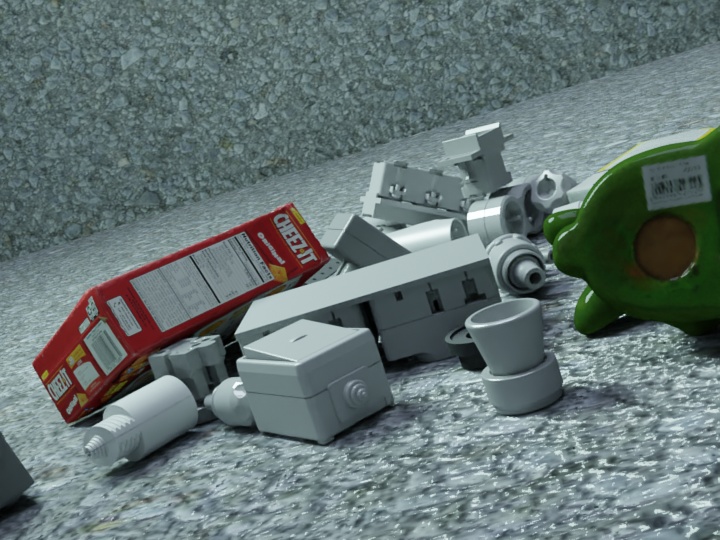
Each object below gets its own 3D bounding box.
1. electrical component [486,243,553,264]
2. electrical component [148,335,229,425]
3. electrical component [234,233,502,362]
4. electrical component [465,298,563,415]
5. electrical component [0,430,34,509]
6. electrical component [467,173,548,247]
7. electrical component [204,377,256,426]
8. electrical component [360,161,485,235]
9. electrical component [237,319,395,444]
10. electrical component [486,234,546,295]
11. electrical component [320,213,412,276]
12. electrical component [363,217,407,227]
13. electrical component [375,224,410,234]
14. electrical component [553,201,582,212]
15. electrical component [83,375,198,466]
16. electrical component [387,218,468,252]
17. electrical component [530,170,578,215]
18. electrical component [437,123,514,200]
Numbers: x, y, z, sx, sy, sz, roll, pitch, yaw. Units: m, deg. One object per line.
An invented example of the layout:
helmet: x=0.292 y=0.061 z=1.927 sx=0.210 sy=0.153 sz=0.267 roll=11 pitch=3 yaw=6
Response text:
electrical component: x=0.136 y=-0.009 z=0.907 sx=0.061 sy=0.035 sz=0.035 roll=-5 pitch=16 yaw=43
electrical component: x=-0.122 y=0.082 z=0.800 sx=0.066 sy=0.055 sz=0.048 roll=-8 pitch=13 yaw=41
electrical component: x=0.011 y=0.036 z=0.804 sx=0.186 sy=0.060 sz=0.105 roll=-17 pitch=10 yaw=5
electrical component: x=0.089 y=0.049 z=0.616 sx=0.045 sy=0.055 sz=0.045 roll=-17 pitch=10 yaw=3
electrical component: x=-0.275 y=0.121 z=0.735 sx=0.048 sy=0.099 sz=0.100 roll=-38 pitch=19 yaw=-27
electrical component: x=0.144 y=-0.056 z=1.093 sx=0.074 sy=0.052 sz=0.138 roll=-10 pitch=13 yaw=37
electrical component: x=-0.088 y=0.092 z=0.752 sx=0.035 sy=0.035 sz=0.061 roll=-27 pitch=11 yaw=-40
electrical component: x=0.071 y=-0.077 z=1.150 sx=0.121 sy=0.063 sz=0.079 roll=10 pitch=3 yaw=-16
electrical component: x=-0.027 y=0.069 z=0.692 sx=0.062 sy=0.061 sz=0.096 roll=-25 pitch=12 yaw=-34
electrical component: x=0.128 y=-0.001 z=0.852 sx=0.048 sy=0.048 sz=0.062 roll=-19 pitch=17 yaw=-8
electrical component: x=0.000 y=0.000 z=1.007 sx=0.075 sy=0.083 sz=0.047 roll=-59 pitch=20 yaw=-8
electrical component: x=0.019 y=-0.037 z=1.201 sx=0.047 sy=0.055 sz=0.055 roll=-29 pitch=14 yaw=-32
electrical component: x=0.044 y=-0.027 z=1.137 sx=0.062 sy=0.048 sz=0.048 roll=-7 pitch=13 yaw=16
electrical component: x=0.208 y=-0.047 z=0.972 sx=0.065 sy=0.044 sz=0.044 roll=-18 pitch=9 yaw=29
electrical component: x=-0.157 y=0.109 z=0.749 sx=0.043 sy=0.043 sz=0.081 roll=-8 pitch=14 yaw=43
electrical component: x=0.073 y=-0.027 z=1.084 sx=0.077 sy=0.044 sz=0.079 roll=-12 pitch=11 yaw=29
electrical component: x=0.199 y=-0.073 z=1.068 sx=0.043 sy=0.043 sz=0.062 roll=-11 pitch=-18 yaw=35
electrical component: x=0.119 y=-0.107 z=1.067 sx=0.042 sy=0.063 sz=0.081 roll=-7 pitch=16 yaw=43
